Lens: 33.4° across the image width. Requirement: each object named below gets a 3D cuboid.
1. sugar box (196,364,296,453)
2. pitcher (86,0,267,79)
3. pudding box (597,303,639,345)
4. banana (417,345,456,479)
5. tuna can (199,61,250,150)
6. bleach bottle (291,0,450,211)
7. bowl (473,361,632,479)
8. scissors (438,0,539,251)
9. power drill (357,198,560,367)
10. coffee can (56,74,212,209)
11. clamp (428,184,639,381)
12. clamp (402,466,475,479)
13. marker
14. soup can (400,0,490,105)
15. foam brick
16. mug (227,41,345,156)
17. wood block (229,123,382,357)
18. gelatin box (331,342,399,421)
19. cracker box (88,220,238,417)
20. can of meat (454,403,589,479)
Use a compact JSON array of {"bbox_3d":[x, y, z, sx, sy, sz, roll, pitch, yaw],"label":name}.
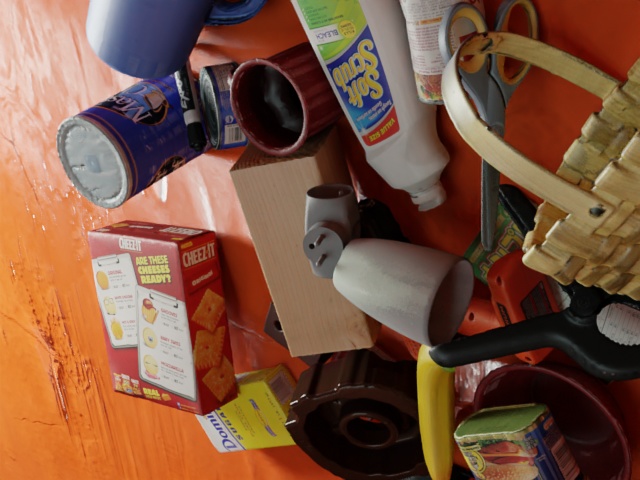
[{"bbox_3d":[-0.088,0.213,1.329,0.177,0.048,0.093,-21,102,46],"label":"sugar box"},{"bbox_3d":[-0.132,-0.257,0.983,0.149,0.144,0.243,63,147,22],"label":"pitcher"},{"bbox_3d":[0.271,0.059,0.884,0.114,0.039,0.090,24,117,26],"label":"pudding box"},{"bbox_3d":[0.111,0.155,1.020,0.037,0.069,0.198,0,135,7],"label":"banana"},{"bbox_3d":[-0.095,-0.133,1.066,0.086,0.033,0.086,170,90,-75],"label":"tuna can"},{"bbox_3d":[0.058,-0.142,0.935,0.103,0.068,0.251,-7,115,45],"label":"bleach bottle"},{"bbox_3d":[0.227,0.171,1.007,0.162,0.055,0.162,23,132,29],"label":"bowl"},{"bbox_3d":[0.121,-0.098,0.839,0.016,0.096,0.202,19,94,65],"label":"scissors"},{"bbox_3d":[0.123,0.041,0.991,0.188,0.057,0.184,5,130,51],"label":"power drill"},{"bbox_3d":[-0.189,-0.109,1.120,0.103,0.140,0.103,23,132,29],"label":"coffee can"},{"bbox_3d":[0.199,0.062,0.846,0.210,0.164,0.036,26,167,19],"label":"clamp"},{"bbox_3d":[0.111,0.284,1.206,0.120,0.039,0.172,48,133,-3],"label":"clamp"},{"bbox_3d":[-0.135,-0.148,1.094,0.020,0.020,0.121,-30,68,49],"label":"marker"},{"bbox_3d":[0.103,-0.170,0.868,0.069,0.068,0.102,5,120,40],"label":"soup can"},{"bbox_3d":[-0.014,0.094,1.173,0.078,0.051,0.053,35,137,18],"label":"foam brick"},{"bbox_3d":[-0.032,-0.140,0.998,0.117,0.081,0.093,24,129,30],"label":"mug"},{"bbox_3d":[-0.007,0.001,1.054,0.091,0.090,0.206,-10,114,19],"label":"wood block"},{"bbox_3d":[0.046,0.148,1.174,0.073,0.030,0.089,37,136,16],"label":"gelatin box"},{"bbox_3d":[-0.188,0.090,1.285,0.164,0.071,0.214,7,109,39],"label":"cracker box"},{"bbox_3d":[0.183,0.200,0.983,0.102,0.057,0.084,-17,103,48],"label":"can of meat"}]
